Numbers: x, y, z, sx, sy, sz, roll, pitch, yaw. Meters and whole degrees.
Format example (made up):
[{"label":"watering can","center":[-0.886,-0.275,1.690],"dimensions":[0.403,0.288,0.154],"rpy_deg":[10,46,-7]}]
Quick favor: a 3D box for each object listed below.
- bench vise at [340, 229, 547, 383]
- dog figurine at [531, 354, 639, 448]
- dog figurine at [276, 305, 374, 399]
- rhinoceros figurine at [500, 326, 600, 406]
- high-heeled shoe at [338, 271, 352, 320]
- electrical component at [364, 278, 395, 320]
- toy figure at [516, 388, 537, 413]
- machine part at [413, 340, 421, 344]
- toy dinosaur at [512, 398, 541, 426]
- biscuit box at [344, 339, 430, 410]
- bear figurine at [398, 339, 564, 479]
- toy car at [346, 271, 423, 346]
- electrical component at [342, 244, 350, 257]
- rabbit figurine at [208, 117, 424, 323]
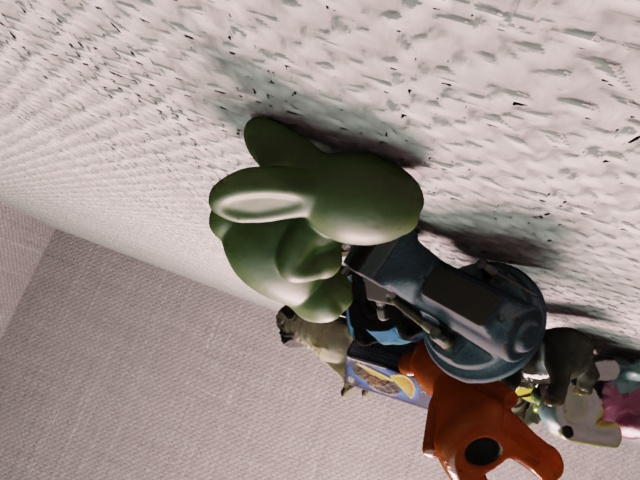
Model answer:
[{"label":"bench vise","center":[0.134,0.070,0.543],"dimensions":[0.224,0.129,0.240],"rpy_deg":[13,162,46]},{"label":"dog figurine","center":[0.373,0.213,0.753],"dimensions":[0.192,0.108,0.219],"rpy_deg":[-5,170,3]},{"label":"dog figurine","center":[0.034,0.168,0.929],"dimensions":[0.191,0.121,0.172],"rpy_deg":[34,-174,37]},{"label":"rhinoceros figurine","center":[0.240,0.134,0.656],"dimensions":[0.073,0.112,0.190],"rpy_deg":[-8,-177,-29]},{"label":"high-heeled shoe","center":[0.062,0.086,0.838],"dimensions":[0.248,0.086,0.145],"rpy_deg":[25,163,-34]},{"label":"electrical component","center":[0.082,0.053,0.635],"dimensions":[0.021,0.094,0.063],"rpy_deg":[-17,-164,-38]},{"label":"toy figure","center":[0.348,0.228,0.868],"dimensions":[0.180,0.089,0.082],"rpy_deg":[36,-155,-48]},{"label":"machine part","center":[0.191,0.177,0.806],"dimensions":[0.179,0.179,0.056],"rpy_deg":[21,-152,-1]},{"label":"toy dinosaur","center":[0.328,0.253,0.981],"dimensions":[0.131,0.192,0.404],"rpy_deg":[30,161,43]},{"label":"biscuit box","center":[0.138,0.188,0.741],"dimensions":[0.203,0.063,0.059],"rpy_deg":[14,126,17]},{"label":"bear figurine","center":[0.169,0.193,0.627],"dimensions":[0.132,0.120,0.196],"rpy_deg":[48,-170,-14]},{"label":"toy car","center":[0.110,0.083,0.714],"dimensions":[0.103,0.109,0.162],"rpy_deg":[2,169,-35]},{"label":"electrical component","center":[-0.001,-0.002,0.634],"dimensions":[0.078,0.045,0.102],"rpy_deg":[-7,173,-6]},{"label":"rabbit figurine","center":[-0.002,-0.028,0.422],"dimensions":[0.159,0.121,0.170],"rpy_deg":[34,146,-24]}]
